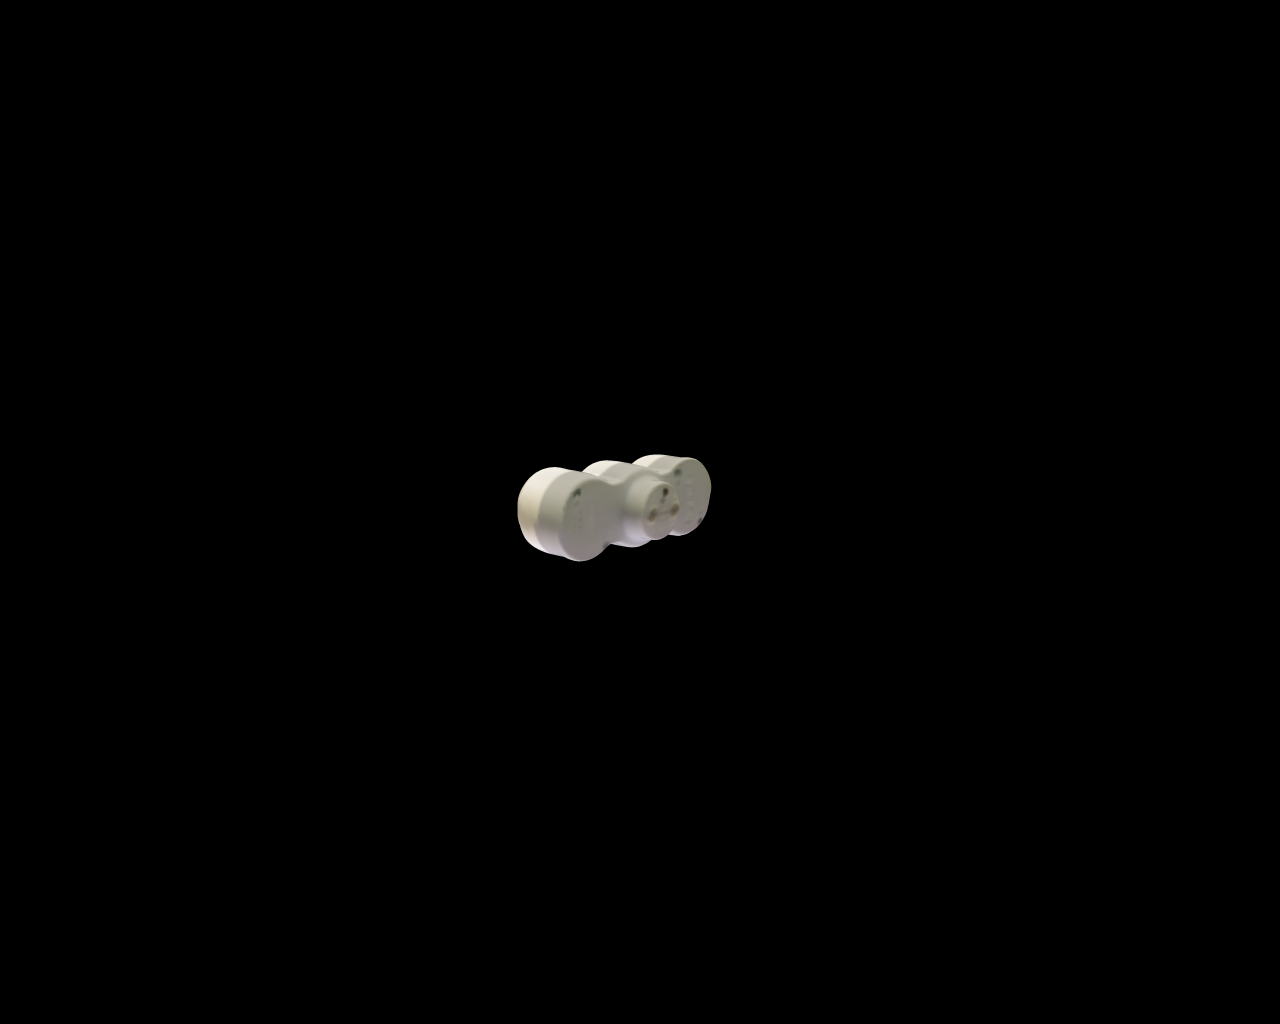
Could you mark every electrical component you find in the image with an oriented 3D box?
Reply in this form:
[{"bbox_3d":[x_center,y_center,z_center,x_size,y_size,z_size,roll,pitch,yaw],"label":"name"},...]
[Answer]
[{"bbox_3d":[0.001,-0.003,0.650,0.074,0.052,0.138,10,15,42],"label":"electrical component"}]
